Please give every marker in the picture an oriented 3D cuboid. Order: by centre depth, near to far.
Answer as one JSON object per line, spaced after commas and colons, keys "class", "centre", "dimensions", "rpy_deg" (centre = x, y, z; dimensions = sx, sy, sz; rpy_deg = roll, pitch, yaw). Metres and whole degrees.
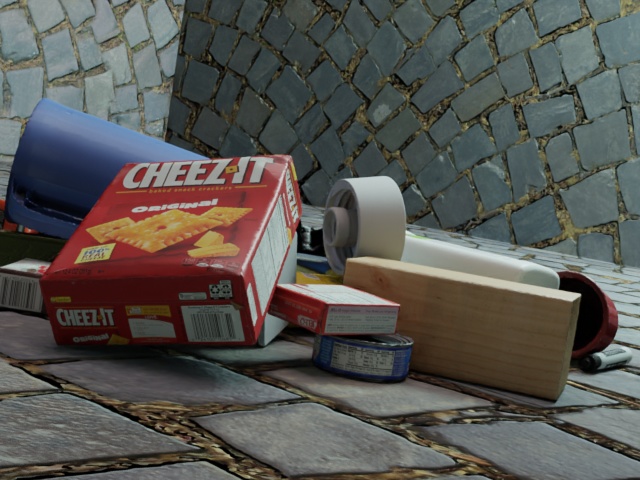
{"class": "marker", "centre": [0.304, 0.127, 1.135], "dimensions": [0.020, 0.020, 0.120], "rpy_deg": [12, 6, 34]}

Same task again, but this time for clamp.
{"class": "clamp", "centre": [-0.008, 0.002, 1.292], "dimensions": [0.164, 0.036, 0.210], "rpy_deg": [10, -33, -22]}

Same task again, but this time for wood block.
{"class": "wood block", "centre": [0.127, 0.077, 0.983], "dimensions": [0.206, 0.090, 0.090], "rpy_deg": [10, 5, 18]}

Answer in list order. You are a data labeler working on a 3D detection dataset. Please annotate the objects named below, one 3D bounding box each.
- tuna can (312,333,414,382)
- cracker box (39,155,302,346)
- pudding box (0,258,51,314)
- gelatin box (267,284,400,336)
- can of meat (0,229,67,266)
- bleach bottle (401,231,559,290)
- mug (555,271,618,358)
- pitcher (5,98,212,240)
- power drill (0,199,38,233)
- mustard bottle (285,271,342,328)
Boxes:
{"class": "tuna can", "centre": [0.036, 0.096, 0.920], "dimensions": [0.086, 0.034, 0.086], "rpy_deg": [9, 5, -1]}
{"class": "cracker box", "centre": [-0.115, 0.003, 0.893], "dimensions": [0.164, 0.072, 0.213], "rpy_deg": [-2, 29, 11]}
{"class": "pudding box", "centre": [-0.235, 0.046, 0.988], "dimensions": [0.113, 0.039, 0.090], "rpy_deg": [11, 4, -1]}
{"class": "gelatin box", "centre": [0.011, 0.060, 0.908], "dimensions": [0.089, 0.030, 0.073], "rpy_deg": [3, 9, -41]}
{"class": "can of meat", "centre": [-0.292, 0.021, 1.075], "dimensions": [0.102, 0.057, 0.084], "rpy_deg": [8, 2, -13]}
{"class": "bleach bottle", "centre": [0.125, 0.027, 1.160], "dimensions": [0.251, 0.068, 0.102], "rpy_deg": [19, 2, 39]}
{"class": "mug", "centre": [0.266, 0.090, 1.161], "dimensions": [0.117, 0.093, 0.081], "rpy_deg": [-31, -22, 20]}
{"class": "pitcher", "centre": [-0.191, -0.042, 1.088], "dimensions": [0.242, 0.149, 0.145], "rpy_deg": [17, -16, -4]}
{"class": "power drill", "centre": [-0.371, -0.024, 1.453], "dimensions": [0.187, 0.057, 0.185], "rpy_deg": [4, 7, -45]}
{"class": "mustard bottle", "centre": [0.037, 0.067, 1.117], "dimensions": [0.191, 0.058, 0.096], "rpy_deg": [7, 6, -24]}
